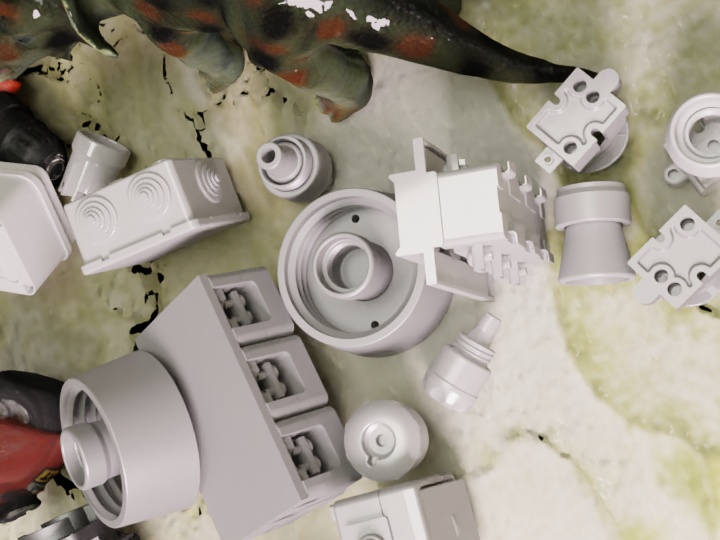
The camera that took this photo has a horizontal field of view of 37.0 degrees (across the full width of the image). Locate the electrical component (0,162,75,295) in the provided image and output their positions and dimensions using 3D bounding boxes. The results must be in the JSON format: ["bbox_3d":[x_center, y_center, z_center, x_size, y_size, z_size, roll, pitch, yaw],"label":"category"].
[{"bbox_3d":[-0.270,-0.034,0.767,0.113,0.078,0.057,8,45,22],"label":"electrical component"}]

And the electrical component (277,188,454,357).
[{"bbox_3d":[0.000,0.000,0.673,0.108,0.060,0.108,-2,83,21],"label":"electrical component"}]

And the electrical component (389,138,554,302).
[{"bbox_3d":[0.068,-0.027,0.616,0.063,0.121,0.078,-8,81,21],"label":"electrical component"}]

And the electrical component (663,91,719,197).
[{"bbox_3d":[0.199,-0.073,0.606,0.066,0.055,0.048,-38,72,14],"label":"electrical component"}]

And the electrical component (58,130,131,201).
[{"bbox_3d":[-0.191,-0.071,0.768,0.040,0.040,0.046,29,101,22],"label":"electrical component"}]

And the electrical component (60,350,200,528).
[{"bbox_3d":[-0.155,0.111,0.685,0.108,0.060,0.108,27,124,48],"label":"electrical component"}]

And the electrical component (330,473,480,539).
[{"bbox_3d":[0.029,0.155,0.625,0.061,0.096,0.061,-19,77,19],"label":"electrical component"}]

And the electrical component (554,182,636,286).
[{"bbox_3d":[0.137,-0.021,0.630,0.045,0.045,0.055,-5,82,21],"label":"electrical component"}]

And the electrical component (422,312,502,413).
[{"bbox_3d":[0.066,0.054,0.656,0.035,0.035,0.061,32,94,21],"label":"electrical component"}]

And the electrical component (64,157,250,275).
[{"bbox_3d":[-0.134,-0.038,0.710,0.100,0.100,0.048,-21,90,18],"label":"electrical component"}]

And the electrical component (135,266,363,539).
[{"bbox_3d":[-0.070,0.084,0.681,0.089,0.062,0.150,-40,70,40],"label":"electrical component"}]

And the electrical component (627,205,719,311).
[{"bbox_3d":[0.183,-0.004,0.604,0.066,0.055,0.048,-47,71,11],"label":"electrical component"}]

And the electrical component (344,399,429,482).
[{"bbox_3d":[0.022,0.102,0.652,0.048,0.062,0.048,-3,83,21],"label":"electrical component"}]

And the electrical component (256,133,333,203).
[{"bbox_3d":[-0.046,-0.068,0.698,0.043,0.062,0.043,-2,83,21],"label":"electrical component"}]

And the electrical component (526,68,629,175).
[{"bbox_3d":[0.132,-0.084,0.633,0.048,0.055,0.066,44,100,20],"label":"electrical component"}]
